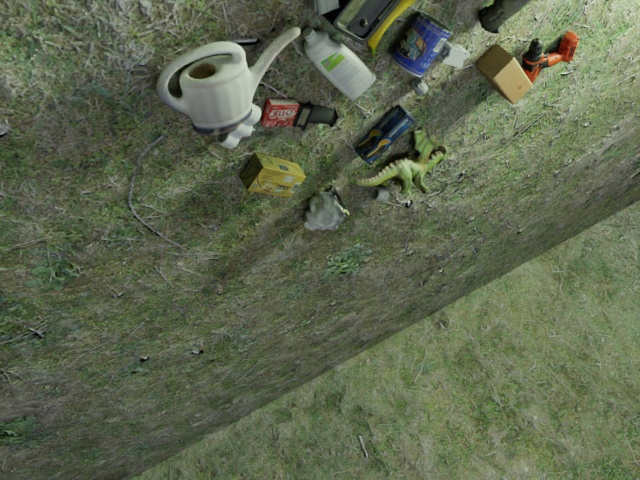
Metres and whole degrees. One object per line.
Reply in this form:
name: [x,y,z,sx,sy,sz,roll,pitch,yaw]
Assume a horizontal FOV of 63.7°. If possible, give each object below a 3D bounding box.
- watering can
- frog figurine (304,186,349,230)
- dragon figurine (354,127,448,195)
watering can: [-0.198,-0.364,1.194,0.349,0.106,0.219,-22,148,-15]
frog figurine: [0.005,-0.088,1.747,0.158,0.125,0.135,-31,116,14]
dragon figurine: [0.306,-0.280,1.789,0.411,0.124,0.239,-3,120,-41]
